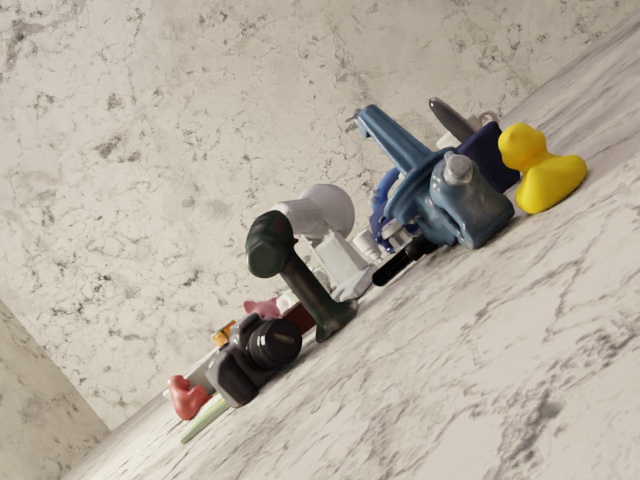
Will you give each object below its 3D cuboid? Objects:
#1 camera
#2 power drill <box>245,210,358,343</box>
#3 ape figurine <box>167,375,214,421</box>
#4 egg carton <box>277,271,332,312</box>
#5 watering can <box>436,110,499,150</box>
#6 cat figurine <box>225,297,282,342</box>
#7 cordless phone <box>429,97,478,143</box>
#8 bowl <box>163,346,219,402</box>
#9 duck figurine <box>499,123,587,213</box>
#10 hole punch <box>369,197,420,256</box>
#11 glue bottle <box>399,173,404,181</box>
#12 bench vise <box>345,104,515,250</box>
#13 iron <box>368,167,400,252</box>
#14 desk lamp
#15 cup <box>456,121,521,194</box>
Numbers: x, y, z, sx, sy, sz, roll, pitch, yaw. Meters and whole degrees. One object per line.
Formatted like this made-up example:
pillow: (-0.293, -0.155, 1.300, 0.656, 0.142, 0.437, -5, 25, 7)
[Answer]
camera: (-0.095, 0.165, 0.863, 0.143, 0.101, 0.136, -40, 1, -32)
power drill: (-0.035, 0.046, 0.872, 0.075, 0.208, 0.230, -39, 1, 9)
ape figurine: (-0.272, 0.312, 1.160, 0.076, 0.092, 0.077, -40, 1, -27)
egg carton: (-0.038, 0.132, 1.351, 0.107, 0.069, 0.151, -39, 1, 35)
watering can: (0.288, -0.215, 1.208, 0.173, 0.194, 0.101, -39, 1, -1)
cat figurine: (-0.109, 0.164, 1.021, 0.128, 0.117, 0.067, -40, 1, -13)
cordless phone: (0.268, -0.190, 1.046, 0.094, 0.185, 0.148, -39, 1, 9)
bowl: (-0.258, 0.311, 1.267, 0.167, 0.074, 0.167, -39, 1, 1)
duck figurine: (0.220, -0.081, 0.592, 0.077, 0.086, 0.105, -39, 1, 27)
hole punch: (0.154, -0.037, 1.148, 0.108, 0.091, 0.101, -39, 1, 18)
glue bottle: (0.206, -0.134, 1.227, 0.078, 0.173, 0.037, -40, 1, -28)
bench vise: (0.128, -0.094, 0.688, 0.122, 0.219, 0.207, -40, 1, -24)
iron: (0.185, -0.097, 1.304, 0.259, 0.141, 0.118, -40, 1, -32)
desk lamp: (0.010, 0.004, 1.043, 0.117, 0.213, 0.204, -39, 1, 28)
cup: (0.247, -0.112, 0.851, 0.091, 0.095, 0.118, -39, 1, 10)
